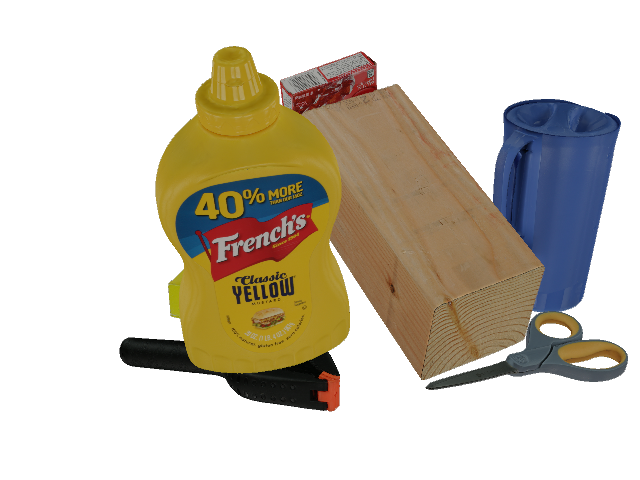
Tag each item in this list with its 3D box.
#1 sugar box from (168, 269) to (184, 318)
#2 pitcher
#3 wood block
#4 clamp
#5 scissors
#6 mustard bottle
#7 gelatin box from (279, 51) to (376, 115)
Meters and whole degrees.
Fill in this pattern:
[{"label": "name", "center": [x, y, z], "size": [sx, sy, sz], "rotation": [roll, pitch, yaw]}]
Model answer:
[{"label": "sugar box", "center": [-0.081, 0.031, 1.140], "size": [0.093, 0.048, 0.176], "rotation": [8, 29, 18]}, {"label": "pitcher", "center": [0.268, -0.037, 1.277], "size": [0.149, 0.243, 0.145], "rotation": [1, 25, 0]}, {"label": "wood block", "center": [0.067, -0.011, 0.801], "size": [0.090, 0.206, 0.091], "rotation": [-19, -37, -18]}, {"label": "clamp", "center": [-0.052, 0.101, 0.945], "size": [0.210, 0.036, 0.164], "rotation": [13, 22, 39]}, {"label": "scissors", "center": [0.163, 0.092, 0.893], "size": [0.201, 0.016, 0.096], "rotation": [1, 31, -20]}, {"label": "mustard bottle", "center": [-0.036, -0.015, 0.563], "size": [0.096, 0.192, 0.058], "rotation": [-8, 40, -5]}, {"label": "gelatin box", "center": [0.010, -0.125, 0.983], "size": [0.089, 0.073, 0.030], "rotation": [-22, 48, -17]}]
